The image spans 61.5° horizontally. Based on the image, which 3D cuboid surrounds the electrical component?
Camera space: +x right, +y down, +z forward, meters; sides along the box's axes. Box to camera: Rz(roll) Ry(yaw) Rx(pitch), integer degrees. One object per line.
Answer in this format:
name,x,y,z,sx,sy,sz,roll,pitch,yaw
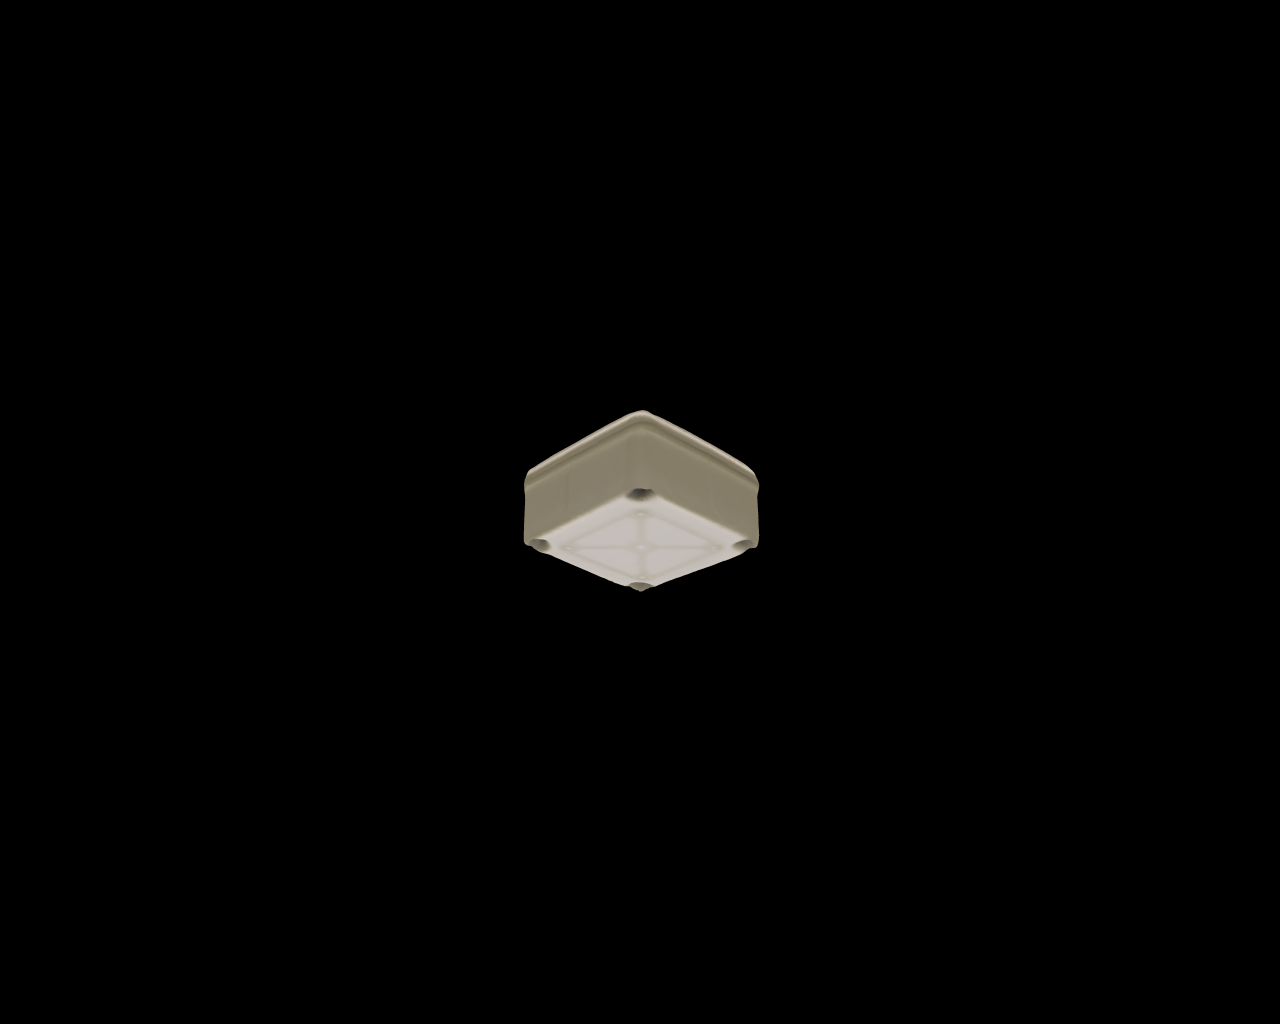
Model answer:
electrical component,0.001,-0.003,0.650,0.108,0.056,0.108,-25,-37,38
